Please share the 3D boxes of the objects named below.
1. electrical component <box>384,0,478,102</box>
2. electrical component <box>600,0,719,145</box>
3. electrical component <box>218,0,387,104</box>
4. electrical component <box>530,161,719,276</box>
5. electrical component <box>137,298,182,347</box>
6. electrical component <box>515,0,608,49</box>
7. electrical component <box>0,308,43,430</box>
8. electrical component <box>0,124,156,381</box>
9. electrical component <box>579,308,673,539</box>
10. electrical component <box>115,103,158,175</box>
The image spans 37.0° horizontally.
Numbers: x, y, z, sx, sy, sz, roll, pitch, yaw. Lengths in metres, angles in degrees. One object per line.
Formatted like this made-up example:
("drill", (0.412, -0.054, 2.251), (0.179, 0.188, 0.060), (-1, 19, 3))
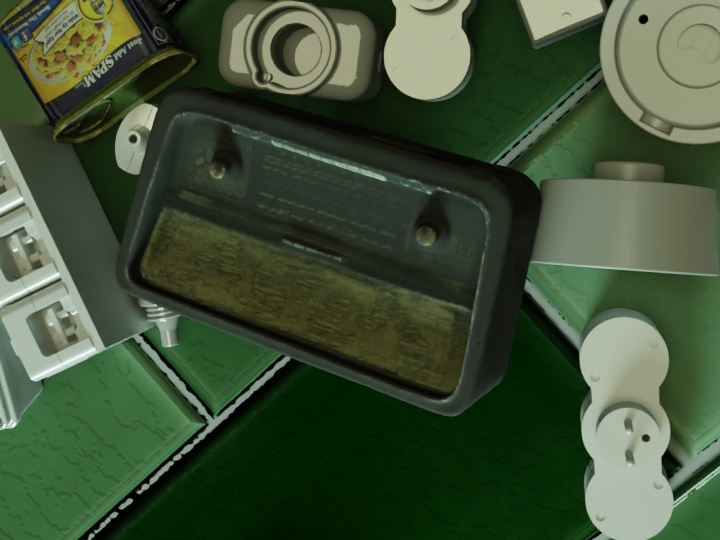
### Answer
("electrical component", (0.042, -0.170, 0.636), (0.052, 0.074, 0.138), (4, 97, 10))
("electrical component", (0.195, -0.127, 0.617), (0.108, 0.060, 0.108), (3, 99, 16))
("electrical component", (-0.036, -0.134, 0.662), (0.095, 0.059, 0.053), (9, 98, 9))
("electrical component", (0.152, -0.031, 0.618), (0.108, 0.108, 0.060), (4, 92, 10))
("electrical component", (-0.130, 0.020, 0.711), (0.035, 0.035, 0.061), (-7, 97, 11))
("electrical component", (0.107, -0.178, 0.622), (0.047, 0.076, 0.083), (-21, 93, 12))
("electrical component", (-0.283, 0.050, 0.720), (0.109, 0.056, 0.108), (-3, 113, 11))
("electrical component", (-0.204, -0.012, 0.692), (0.062, 0.089, 0.150), (-25, 92, 12))
("electrical component", (0.160, 0.096, 0.646), (0.052, 0.074, 0.138), (-2, 96, 11))
("electrical component", (-0.127, -0.082, 0.674), (0.043, 0.081, 0.043), (1, 97, 10))
